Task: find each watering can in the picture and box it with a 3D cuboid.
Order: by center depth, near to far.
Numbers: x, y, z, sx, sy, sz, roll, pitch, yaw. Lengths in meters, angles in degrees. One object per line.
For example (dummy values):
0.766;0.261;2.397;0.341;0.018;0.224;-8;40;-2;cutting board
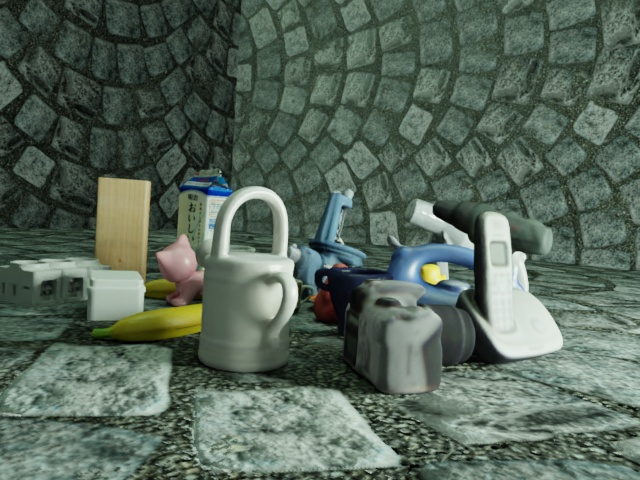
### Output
-0.085;0.037;0.635;0.172;0.194;0.101;5;4;28;watering can

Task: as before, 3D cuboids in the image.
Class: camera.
0.104;0.097;0.625;0.137;0.101;0.143;3;3;-15;camera

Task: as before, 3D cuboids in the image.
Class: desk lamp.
0.270;0.014;1.334;0.203;0.213;0.117;3;3;-14;desk lamp

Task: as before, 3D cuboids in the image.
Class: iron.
0.209;0.071;0.859;0.257;0.141;0.119;5;3;15;iron

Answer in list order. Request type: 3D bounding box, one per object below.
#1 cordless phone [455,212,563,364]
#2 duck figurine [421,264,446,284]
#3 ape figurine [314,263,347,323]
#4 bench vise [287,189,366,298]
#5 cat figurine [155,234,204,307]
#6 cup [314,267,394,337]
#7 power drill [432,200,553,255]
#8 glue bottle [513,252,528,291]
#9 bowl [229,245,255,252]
0.244;0.059;0.733;0.148;0.185;0.093;1;4;-38;cordless phone
0.197;0.088;1.064;0.105;0.086;0.077;1;4;-38;duck figurine
0.029;0.082;0.893;0.076;0.092;0.078;5;4;28;ape figurine
0.021;0.005;1.133;0.121;0.220;0.208;5;3;24;bench vise
-0.215;0.050;0.954;0.128;0.118;0.067;2;4;-29;cat figurine
0.040;0.087;0.793;0.117;0.095;0.092;6;4;30;cup
0.309;0.033;1.073;0.228;0.208;0.076;6;4;34;power drill
0.383;0.052;1.155;0.078;0.173;0.037;5;3;17;glue bottle
-0.235;0.050;1.328;0.167;0.075;0.167;4;3;0;bowl
